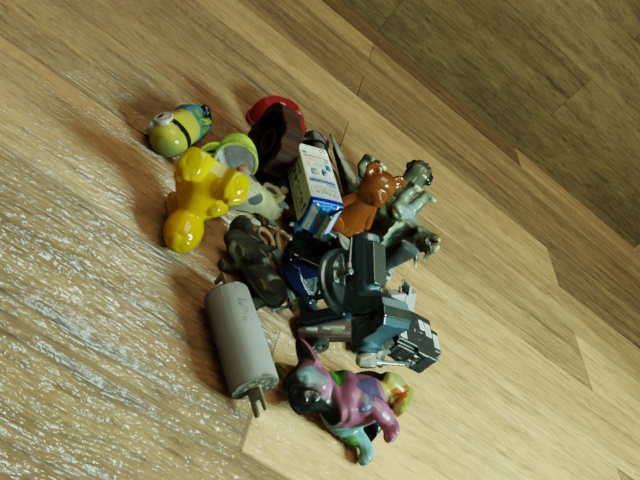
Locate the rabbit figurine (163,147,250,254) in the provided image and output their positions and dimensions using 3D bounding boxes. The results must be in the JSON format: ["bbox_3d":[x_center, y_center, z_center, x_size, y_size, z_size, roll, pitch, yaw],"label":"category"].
[{"bbox_3d":[-0.221,-0.060,0.926,0.122,0.173,0.162,26,-8,-26],"label":"rabbit figurine"}]

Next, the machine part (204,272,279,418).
[{"bbox_3d":[-0.124,0.153,0.834,0.079,0.079,0.243,10,46,-42],"label":"machine part"}]

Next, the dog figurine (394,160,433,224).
[{"bbox_3d":[0.242,-0.097,1.420,0.121,0.190,0.172,-15,66,-54],"label":"dog figurine"}]

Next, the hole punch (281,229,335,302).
[{"bbox_3d":[-0.024,0.052,1.051,0.116,0.092,0.142,30,28,-6],"label":"hole punch"}]

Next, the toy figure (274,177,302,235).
[{"bbox_3d":[-0.061,-0.072,1.179,0.064,0.058,0.154,17,39,-47],"label":"toy figure"}]

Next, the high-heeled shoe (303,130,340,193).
[{"bbox_3d":[0.015,-0.196,1.381,0.145,0.086,0.249,-1,47,-46],"label":"high-heeled shoe"}]

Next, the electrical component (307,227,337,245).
[{"bbox_3d":[-0.002,-0.003,1.156,0.047,0.075,0.119,29,38,-22],"label":"electrical component"}]

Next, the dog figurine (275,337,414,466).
[{"bbox_3d":[0.035,0.242,0.885,0.219,0.108,0.191,42,33,2],"label":"dog figurine"}]

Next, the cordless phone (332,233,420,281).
[{"bbox_3d":[0.109,0.026,1.129,0.146,0.184,0.089,37,57,-11],"label":"cordless phone"}]

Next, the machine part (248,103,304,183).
[{"bbox_3d":[-0.105,-0.212,1.198,0.056,0.179,0.179,21,38,-36],"label":"machine part"}]

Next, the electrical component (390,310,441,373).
[{"bbox_3d":[0.194,0.211,1.136,0.134,0.058,0.115,30,37,-21],"label":"electrical component"}]

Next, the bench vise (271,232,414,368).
[{"bbox_3d":[0.040,0.109,0.897,0.129,0.241,0.223,3,73,-44],"label":"bench vise"}]

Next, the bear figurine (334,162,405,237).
[{"bbox_3d":[0.107,-0.072,1.238,0.120,0.196,0.132,28,37,-29],"label":"bear figurine"}]

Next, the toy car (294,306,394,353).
[{"bbox_3d":[0.051,0.163,1.008,0.202,0.053,0.089,5,49,-24],"label":"toy car"}]

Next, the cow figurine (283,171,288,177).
[{"bbox_3d":[-0.052,-0.142,1.264,0.098,0.068,0.167,-3,51,-42],"label":"cow figurine"}]

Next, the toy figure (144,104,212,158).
[{"bbox_3d":[-0.280,-0.229,1.105,0.089,0.082,0.180,42,30,0],"label":"toy figure"}]

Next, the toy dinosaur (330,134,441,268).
[{"bbox_3d":[0.145,-0.091,1.355,0.405,0.192,0.131,36,8,21],"label":"toy dinosaur"}]

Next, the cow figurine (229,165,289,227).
[{"bbox_3d":[-0.147,-0.090,1.085,0.195,0.085,0.127,0,46,-51],"label":"cow figurine"}]

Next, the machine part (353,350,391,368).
[{"bbox_3d":[0.104,0.190,1.083,0.084,0.039,0.139,27,37,-10],"label":"machine part"}]

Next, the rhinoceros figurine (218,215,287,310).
[{"bbox_3d":[-0.120,0.036,0.980,0.112,0.073,0.190,-2,54,-47],"label":"rhinoceros figurine"}]
